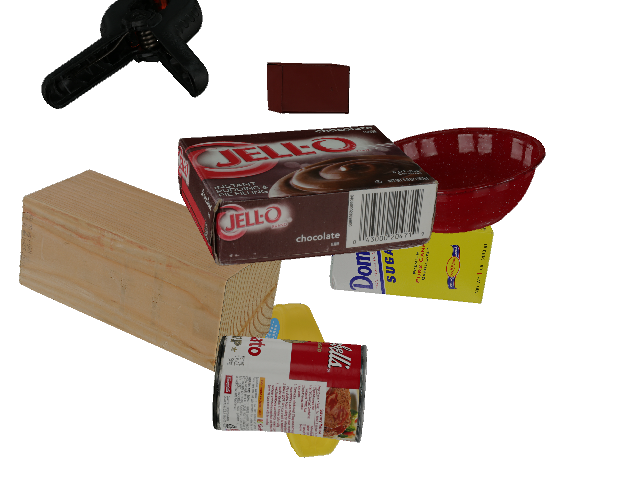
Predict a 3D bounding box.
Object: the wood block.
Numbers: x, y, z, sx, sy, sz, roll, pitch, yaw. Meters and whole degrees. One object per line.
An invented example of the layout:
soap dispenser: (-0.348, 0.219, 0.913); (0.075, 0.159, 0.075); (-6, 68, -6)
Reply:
wood block: (-0.147, 0.021, 0.911); (0.206, 0.090, 0.090); (21, 27, 22)

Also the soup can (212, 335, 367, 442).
soup can: (-0.021, 0.103, 0.745); (0.102, 0.068, 0.068); (4, 0, 1)

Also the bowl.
bowl: (0.119, -0.049, 0.947); (0.162, 0.055, 0.162); (-8, 23, 3)

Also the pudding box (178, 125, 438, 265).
pudding box: (-0.009, -0.026, 0.541); (0.113, 0.039, 0.090); (-4, 26, -18)

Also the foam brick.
foam brick: (-0.013, -0.162, 1.133); (0.078, 0.051, 0.053); (-2, 12, -19)

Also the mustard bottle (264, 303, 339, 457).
mustard bottle: (-0.023, 0.116, 1.035); (0.058, 0.096, 0.192); (-5, 27, -12)

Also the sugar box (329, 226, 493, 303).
sugar box: (0.102, 0.016, 1.218); (0.176, 0.093, 0.048); (4, 22, -3)

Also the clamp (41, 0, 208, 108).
clamp: (-0.123, -0.151, 0.801); (0.120, 0.039, 0.171); (7, 43, 12)
